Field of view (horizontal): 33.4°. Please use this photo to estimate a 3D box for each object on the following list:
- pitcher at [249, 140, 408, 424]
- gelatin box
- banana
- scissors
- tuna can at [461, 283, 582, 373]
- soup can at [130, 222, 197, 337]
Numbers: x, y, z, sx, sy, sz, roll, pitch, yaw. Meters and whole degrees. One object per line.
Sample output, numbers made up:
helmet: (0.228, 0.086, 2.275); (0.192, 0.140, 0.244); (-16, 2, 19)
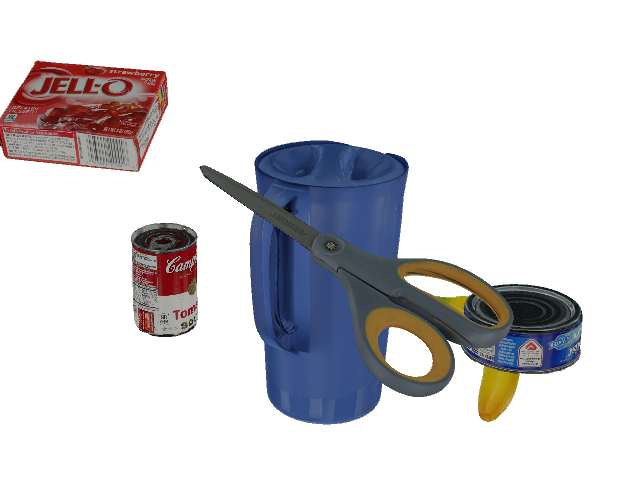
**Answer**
pitcher: (0.000, 0.041, 0.954); (0.149, 0.243, 0.145); (-3, 22, -13)
gelatin box: (-0.147, -0.080, 0.668); (0.089, 0.030, 0.073); (6, 42, 6)
banana: (0.176, 0.116, 1.132); (0.069, 0.037, 0.198); (-24, 34, 4)
scissors: (0.005, 0.022, 0.586); (0.202, 0.096, 0.016); (21, -40, 10)
tuna can: (0.145, 0.062, 0.770); (0.086, 0.034, 0.086); (0, 21, 0)
soup can: (-0.163, 0.042, 1.118); (0.068, 0.102, 0.068); (2, 25, -1)
